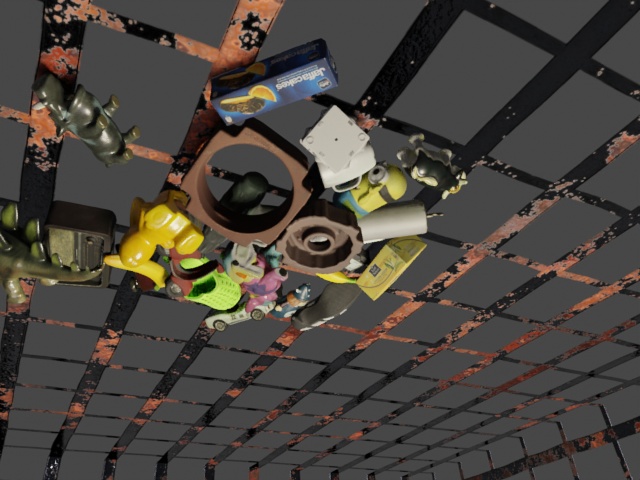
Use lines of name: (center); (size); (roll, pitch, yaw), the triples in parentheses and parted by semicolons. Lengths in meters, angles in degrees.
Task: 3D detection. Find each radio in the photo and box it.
radio: (-0.519, 0.018, 1.169); (0.131, 0.073, 0.229); (9, 143, -17)

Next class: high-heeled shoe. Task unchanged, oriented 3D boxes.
high-heeled shoe: (0.027, 0.179, 1.465); (0.249, 0.086, 0.145); (-25, 164, 10)

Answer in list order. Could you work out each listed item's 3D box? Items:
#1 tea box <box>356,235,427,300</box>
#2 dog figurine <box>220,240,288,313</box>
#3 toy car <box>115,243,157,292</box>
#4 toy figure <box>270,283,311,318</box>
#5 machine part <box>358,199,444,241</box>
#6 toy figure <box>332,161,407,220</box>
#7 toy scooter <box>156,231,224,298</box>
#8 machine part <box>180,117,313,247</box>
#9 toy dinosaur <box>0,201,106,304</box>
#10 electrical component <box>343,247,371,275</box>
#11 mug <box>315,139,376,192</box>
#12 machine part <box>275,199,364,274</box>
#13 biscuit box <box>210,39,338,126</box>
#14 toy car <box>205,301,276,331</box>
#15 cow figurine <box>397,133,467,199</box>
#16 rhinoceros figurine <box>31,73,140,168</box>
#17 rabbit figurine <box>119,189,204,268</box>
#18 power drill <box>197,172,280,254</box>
tea box: (0.166, 0.057, 1.268); (0.068, 0.098, 0.169); (44, 141, 9)
dog figurine: (-0.163, 0.092, 1.286); (0.191, 0.108, 0.219); (11, 144, -22)
toy car: (-0.412, 0.055, 1.250); (0.089, 0.053, 0.202); (-18, 148, -16)
toy figure: (-0.072, 0.161, 1.430); (0.057, 0.064, 0.154); (44, 131, -12)
machine part: (0.142, -0.041, 1.160); (0.243, 0.079, 0.079); (-9, 144, 4)
toy figure: (0.090, -0.091, 1.084); (0.180, 0.082, 0.089); (-36, 145, 30)
toy scooter: (-0.287, 0.039, 1.194); (0.135, 0.075, 0.183); (-9, 115, -9)
machine part: (-0.131, -0.104, 0.972); (0.201, 0.087, 0.201); (35, 112, -16)
toy dinosaur: (-0.606, 0.026, 1.064); (0.472, 0.105, 0.198); (15, 132, 14)
electrical component: (0.057, 0.032, 1.274); (0.075, 0.048, 0.119); (-32, 135, 32)
mug: (0.051, -0.141, 1.007); (0.107, 0.081, 0.109); (-17, 125, 6)
machine part: (-0.002, -0.003, 1.082); (0.179, 0.056, 0.179); (0, 137, 0)
biscuit box: (-0.074, -0.252, 0.861); (0.203, 0.059, 0.062); (-16, 142, 15)
toy car: (-0.212, 0.192, 1.439); (0.202, 0.073, 0.056); (-19, 105, 18)
cow figurine: (0.229, -0.128, 1.033); (0.167, 0.098, 0.068); (22, 130, -32)
rhinoceros figurine: (-0.388, -0.200, 0.896); (0.112, 0.073, 0.190); (-6, 147, 21)
rabbit figurine: (-0.336, -0.023, 1.065); (0.173, 0.162, 0.121); (-42, 135, 11)
power drill: (-0.131, -0.034, 1.133); (0.207, 0.086, 0.232); (19, 129, -21)
